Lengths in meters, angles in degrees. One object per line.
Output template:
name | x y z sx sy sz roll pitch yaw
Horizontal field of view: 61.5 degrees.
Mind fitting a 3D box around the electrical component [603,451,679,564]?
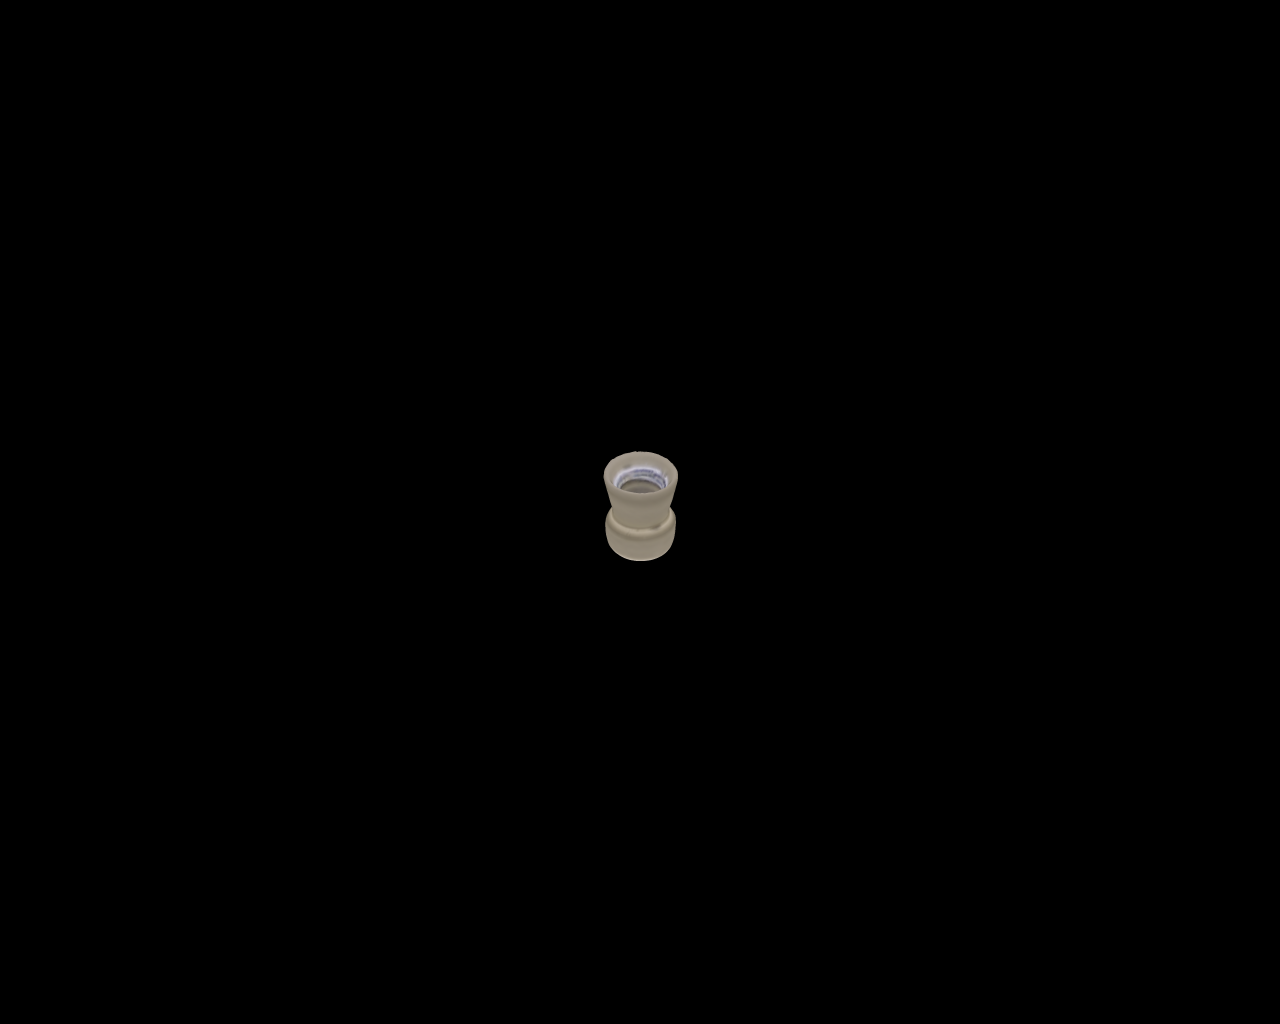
electrical component | 0.001 -0.003 0.650 0.045 0.055 0.045 0 39 0
